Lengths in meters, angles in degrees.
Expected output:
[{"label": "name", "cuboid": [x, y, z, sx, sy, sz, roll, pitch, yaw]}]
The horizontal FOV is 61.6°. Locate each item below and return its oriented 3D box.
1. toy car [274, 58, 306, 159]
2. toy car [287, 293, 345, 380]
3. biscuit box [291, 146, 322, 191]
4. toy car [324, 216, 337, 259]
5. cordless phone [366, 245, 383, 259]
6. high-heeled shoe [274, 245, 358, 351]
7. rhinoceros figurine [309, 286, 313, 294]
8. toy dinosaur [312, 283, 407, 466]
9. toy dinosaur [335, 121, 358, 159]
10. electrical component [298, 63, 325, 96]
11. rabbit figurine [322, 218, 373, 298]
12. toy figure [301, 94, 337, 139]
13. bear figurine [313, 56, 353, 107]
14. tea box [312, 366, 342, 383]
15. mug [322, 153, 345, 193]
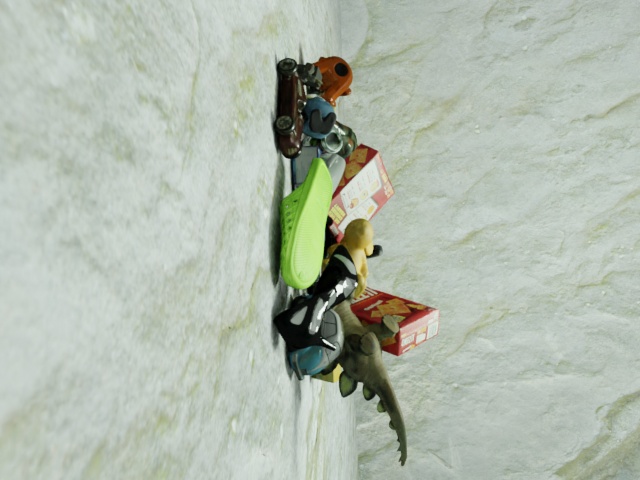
[{"label": "toy car", "cuboid": [-0.052, -0.245, 0.992, 0.089, 0.053, 0.202, 71, 18, -60]}, {"label": "toy car", "cuboid": [-0.004, 0.181, 1.017, 0.109, 0.103, 0.162, 82, 10, -48]}, {"label": "biscuit box", "cuboid": [-0.024, -0.093, 1.131, 0.063, 0.059, 0.202, -2, 89, -84]}, {"label": "toy car", "cuboid": [-0.003, -0.004, 1.261, 0.073, 0.056, 0.201, -60, 164, -18]}, {"label": "cordless phone", "cuboid": [0.077, 0.016, 1.453, 0.147, 0.184, 0.088, -78, 159, -66]}, {"label": "high-heeled shoe", "cuboid": [-0.012, 0.084, 0.946, 0.145, 0.086, 0.249, 36, 42, -32]}, {"label": "rhinoceros figurine", "cuboid": [0.027, 0.160, 1.336, 0.073, 0.112, 0.190, -60, 146, -18]}, {"label": "toy dinosaur", "cuboid": [0.074, 0.221, 1.104, 0.472, 0.105, 0.198, 60, -38, 25]}, {"label": "toy dinosaur", "cuboid": [0.054, -0.222, 1.442, 0.404, 0.131, 0.192, 88, 16, -44]}, {"label": "electrical component", "cuboid": [-0.026, -0.342, 1.142, 0.102, 0.078, 0.045, 62, 38, -81]}, {"label": "rabbit figurine", "cuboid": [0.079, 0.028, 1.245, 0.162, 0.122, 0.173, -33, 144, -68]}, {"label": "toy figure", "cuboid": [-0.014, -0.252, 1.111, 0.082, 0.089, 0.180, 36, 14, -22]}, {"label": "bear figurine", "cuboid": [0.005, -0.399, 1.409, 0.120, 0.132, 0.196, 53, -22, -7]}, {"label": "tea box", "cuboid": [0.053, 0.277, 1.329, 0.169, 0.068, 0.098, -14, 102, -53]}, {"label": "mug", "cuboid": [0.015, -0.160, 1.234, 0.107, 0.081, 0.109, -56, 170, -38]}]
